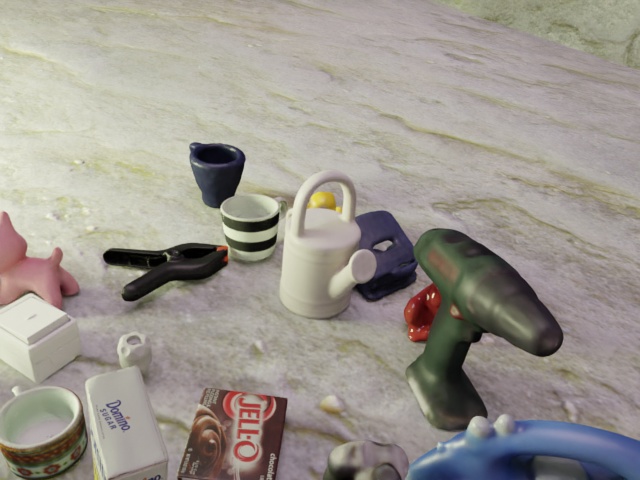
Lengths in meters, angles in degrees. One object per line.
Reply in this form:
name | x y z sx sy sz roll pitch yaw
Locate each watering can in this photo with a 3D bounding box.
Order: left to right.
watering can | 0.009 0.002 0.744 0.172 0.194 0.101 26 38 26

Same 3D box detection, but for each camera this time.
camera | 0.009 0.236 0.477 0.137 0.101 0.143 6 33 -2

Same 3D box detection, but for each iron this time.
iron | 0.207 0.211 0.514 0.258 0.141 0.119 12 34 8

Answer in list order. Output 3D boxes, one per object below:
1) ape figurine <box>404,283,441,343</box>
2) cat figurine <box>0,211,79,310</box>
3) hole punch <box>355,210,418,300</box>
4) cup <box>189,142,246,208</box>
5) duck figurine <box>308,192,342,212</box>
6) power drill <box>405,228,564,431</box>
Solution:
ape figurine | 0.153 0.083 0.742 0.077 0.092 0.076 22 36 22
cat figurine | -0.375 0.023 0.709 0.127 0.118 0.067 9 33 3
hole punch | 0.086 0.019 0.827 0.109 0.091 0.100 -20 42 -35
cup | -0.181 -0.108 0.964 0.117 0.095 0.092 31 40 31
duck figurine | 0.005 -0.037 0.900 0.077 0.086 0.105 29 39 30
power drill | 0.158 0.100 0.612 0.076 0.208 0.229 -4 35 -16
